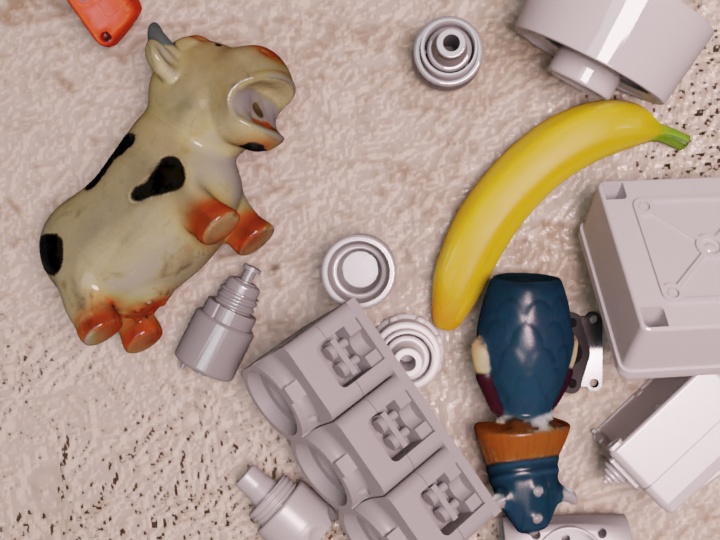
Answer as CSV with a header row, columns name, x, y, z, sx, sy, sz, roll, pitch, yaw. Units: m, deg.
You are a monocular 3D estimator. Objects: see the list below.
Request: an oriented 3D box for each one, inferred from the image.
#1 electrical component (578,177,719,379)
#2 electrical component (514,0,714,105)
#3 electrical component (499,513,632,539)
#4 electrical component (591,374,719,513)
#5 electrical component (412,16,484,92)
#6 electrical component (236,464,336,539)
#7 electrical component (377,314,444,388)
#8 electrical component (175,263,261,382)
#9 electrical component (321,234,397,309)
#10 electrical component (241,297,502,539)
name,x,y,z,sx,sy,sz,roll,pitch,yaw
electrical component,0.194,0.003,0.622,0.109,0.056,0.108,-3,54,-6
electrical component,0.141,-0.134,0.626,0.108,0.108,0.060,28,99,0
electrical component,0.128,0.192,0.669,0.077,0.044,0.079,-2,92,2
electrical component,0.190,0.103,0.655,0.096,0.061,0.061,-44,91,3
electrical component,0.053,-0.132,0.648,0.043,0.062,0.043,0,93,2
electrical component,-0.049,0.149,0.674,0.062,0.043,0.043,42,93,1
electrical component,0.029,0.053,0.657,0.048,0.062,0.048,0,93,1
electrical component,-0.084,0.033,0.671,0.040,0.040,0.078,27,93,0
electrical component,0.000,0.000,0.659,0.045,0.055,0.045,0,93,2
electrical component,0.000,0.103,0.638,0.062,0.089,0.150,-35,91,-27
